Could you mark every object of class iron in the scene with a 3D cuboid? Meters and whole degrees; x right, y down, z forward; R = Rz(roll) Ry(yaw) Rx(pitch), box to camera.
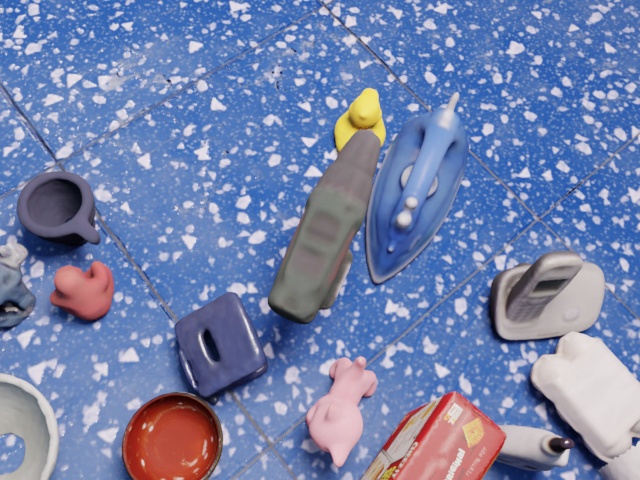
[{"bbox_3d":[0.132,-0.072,0.775,0.118,0.141,0.258,22,69,5],"label":"iron"}]

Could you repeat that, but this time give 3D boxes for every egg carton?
[{"bbox_3d":[0.344,0.195,0.724,0.107,0.069,0.150,-36,75,-16],"label":"egg carton"}]

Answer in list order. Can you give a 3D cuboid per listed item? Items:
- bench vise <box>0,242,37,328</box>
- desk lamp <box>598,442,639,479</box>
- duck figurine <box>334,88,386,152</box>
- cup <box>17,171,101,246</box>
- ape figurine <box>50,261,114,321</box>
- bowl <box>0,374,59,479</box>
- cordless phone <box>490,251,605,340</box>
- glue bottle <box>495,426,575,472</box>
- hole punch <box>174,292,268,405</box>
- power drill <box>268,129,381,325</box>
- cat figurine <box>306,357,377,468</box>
[{"bbox_3d":[-0.434,0.072,0.633,0.121,0.220,0.207,19,68,4],"label":"bench vise"},{"bbox_3d":[0.378,0.294,0.610,0.118,0.213,0.203,-24,72,-13],"label":"desk lamp"},{"bbox_3d":[0.062,-0.173,0.840,0.077,0.086,0.104,16,68,2],"label":"duck figurine"},{"bbox_3d":[-0.321,-0.023,0.747,0.117,0.095,0.092,37,71,10],"label":"cup"},{"bbox_3d":[-0.302,0.059,0.717,0.078,0.092,0.076,-20,71,-11],"label":"ape figurine"},{"bbox_3d":[-0.372,0.241,0.649,0.167,0.075,0.167,2,68,-4],"label":"bowl"},{"bbox_3d":[0.301,0.060,0.712,0.147,0.185,0.094,-7,69,-7],"label":"cordless phone"},{"bbox_3d":[0.242,0.234,0.645,0.078,0.173,0.037,19,68,4],"label":"glue bottle"},{"bbox_3d":[-0.123,0.133,0.702,0.101,0.091,0.108,-23,72,-12],"label":"hole punch"},{"bbox_3d":[0.006,0.003,0.700,0.075,0.208,0.230,22,69,5],"label":"power drill"},{"bbox_3d":[0.026,0.196,0.674,0.067,0.118,0.128,25,69,6],"label":"cat figurine"}]
